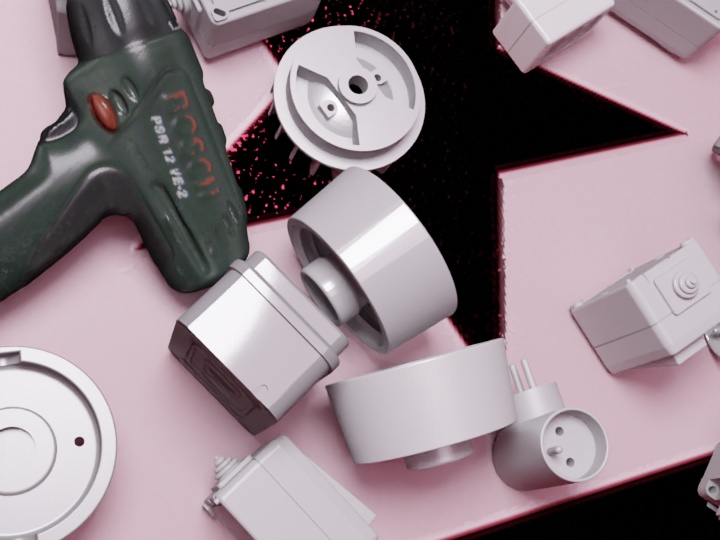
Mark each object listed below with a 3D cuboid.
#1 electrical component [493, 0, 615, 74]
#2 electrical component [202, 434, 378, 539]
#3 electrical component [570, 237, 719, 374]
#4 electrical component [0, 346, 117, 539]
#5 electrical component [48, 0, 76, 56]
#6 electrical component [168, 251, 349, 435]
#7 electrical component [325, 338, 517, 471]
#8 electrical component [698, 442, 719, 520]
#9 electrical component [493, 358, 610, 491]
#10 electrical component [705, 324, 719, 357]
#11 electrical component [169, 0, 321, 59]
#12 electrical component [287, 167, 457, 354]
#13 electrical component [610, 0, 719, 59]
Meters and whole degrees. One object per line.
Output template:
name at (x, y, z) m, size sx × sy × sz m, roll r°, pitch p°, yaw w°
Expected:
electrical component at (0.124, -0.191, 0.753) m, size 0.066 × 0.047 × 0.076 m, roll -33°, pitch 84°, yaw -22°
electrical component at (-0.043, 0.135, 0.611) m, size 0.061 × 0.061 × 0.096 m, roll -43°, pitch 89°, yaw -21°
electrical component at (0.192, 0.026, 0.686) m, size 0.062 × 0.096 × 0.061 m, roll -30°, pitch 86°, yaw -21°
electrical component at (-0.188, 0.100, 0.582) m, size 0.108 × 0.060 × 0.108 m, roll 4°, pitch 74°, yaw -14°
electrical component at (-0.165, -0.175, 0.663) m, size 0.061 × 0.062 × 0.096 m, roll -3°, pitch 76°, yaw -16°
electrical component at (-0.059, 0.043, 0.605) m, size 0.078 × 0.113 × 0.057 m, roll 45°, pitch 72°, yaw 0°
electrical component at (0.039, 0.082, 0.626) m, size 0.108 × 0.108 × 0.060 m, roll -14°, pitch 85°, yaw -18°
electrical component at (0.254, 0.133, 0.691) m, size 0.042 × 0.064 × 0.081 m, roll 34°, pitch 70°, yaw -5°
electrical component at (0.109, 0.093, 0.655) m, size 0.043 × 0.077 × 0.079 m, roll -15°, pitch 79°, yaw -18°
electrical component at (0.276, 0.016, 0.739) m, size 0.077 × 0.044 × 0.079 m, roll -9°, pitch 78°, yaw -17°
electrical component at (-0.079, -0.179, 0.687) m, size 0.096 × 0.061 × 0.061 m, roll -24°, pitch 83°, yaw -19°
electrical component at (0.000, 0.000, 0.638) m, size 0.060 × 0.108 × 0.108 m, roll -36°, pitch 87°, yaw -15°
electrical component at (0.231, -0.200, 0.777) m, size 0.096 × 0.061 × 0.061 m, roll 32°, pitch 70°, yaw -4°
